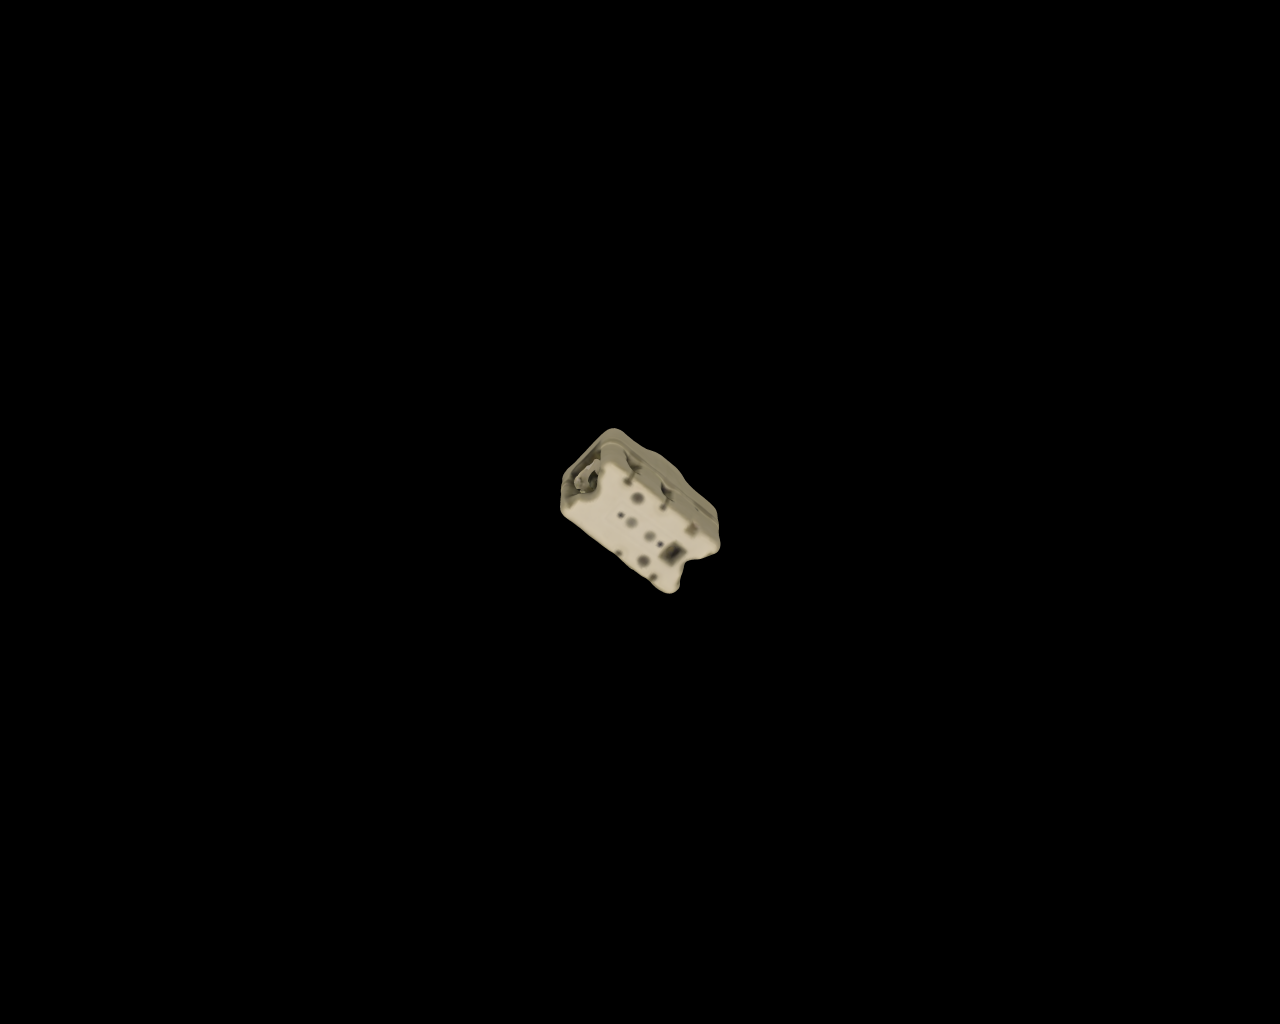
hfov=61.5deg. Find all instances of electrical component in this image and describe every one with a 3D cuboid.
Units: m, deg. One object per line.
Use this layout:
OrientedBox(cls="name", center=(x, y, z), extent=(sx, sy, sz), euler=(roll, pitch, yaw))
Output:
OrientedBox(cls="electrical component", center=(0.001, -0.003, 0.650), extent=(0.089, 0.050, 0.056), euler=(38, 22, -18))
